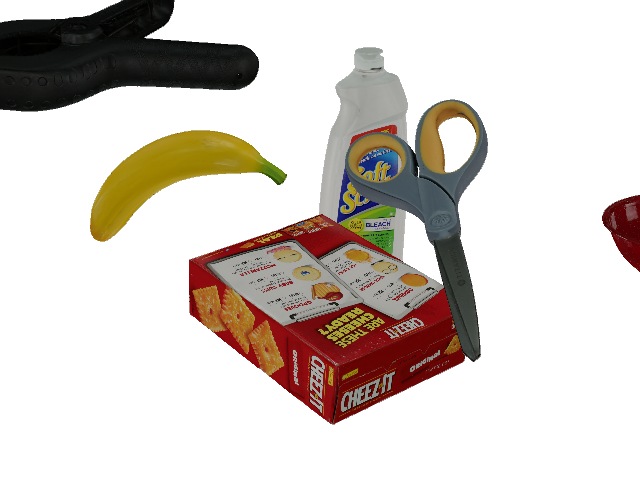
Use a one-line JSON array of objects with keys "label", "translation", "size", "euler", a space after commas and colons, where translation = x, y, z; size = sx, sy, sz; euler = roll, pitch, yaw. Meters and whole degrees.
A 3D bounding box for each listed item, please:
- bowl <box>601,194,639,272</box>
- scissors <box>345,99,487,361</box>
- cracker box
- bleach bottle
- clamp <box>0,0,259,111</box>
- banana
[{"label": "bowl", "translation": [0.373, 0.002, 1.102], "size": [0.162, 0.055, 0.162], "euler": [-3, 23, 1]}, {"label": "scissors", "translation": [0.051, -0.010, 0.605], "size": [0.096, 0.201, 0.016], "euler": [-6, -46, 20]}, {"label": "cracker box", "translation": [0.005, 0.064, 0.974], "size": [0.163, 0.072, 0.214], "euler": [-20, 36, -35]}, {"label": "bleach bottle", "translation": [0.043, -0.081, 1.150], "size": [0.102, 0.251, 0.068], "euler": [-3, 25, -6]}, {"label": "clamp", "translation": [-0.133, -0.109, 0.601], "size": [0.171, 0.039, 0.120], "euler": [-8, 29, -23]}, {"label": "banana", "translation": [-0.127, -0.049, 0.878], "size": [0.198, 0.069, 0.037], "euler": [-15, 18, 29]}]
